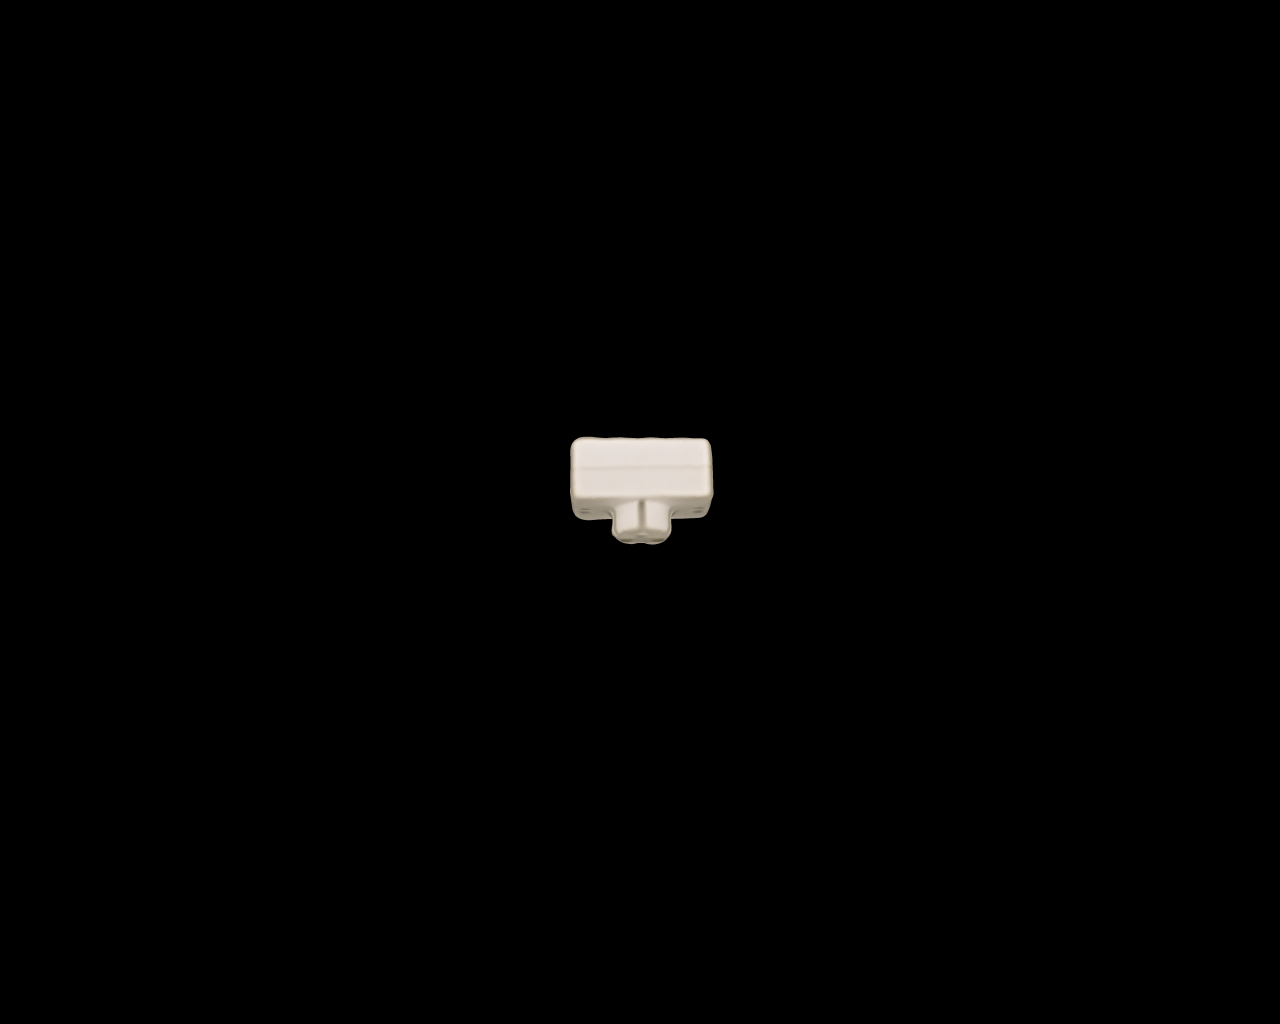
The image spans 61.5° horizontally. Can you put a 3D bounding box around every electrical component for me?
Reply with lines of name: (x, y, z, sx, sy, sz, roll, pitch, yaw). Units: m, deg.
electrical component: (0.001, -0.003, 0.650, 0.083, 0.076, 0.047, 0, -17, 0)
